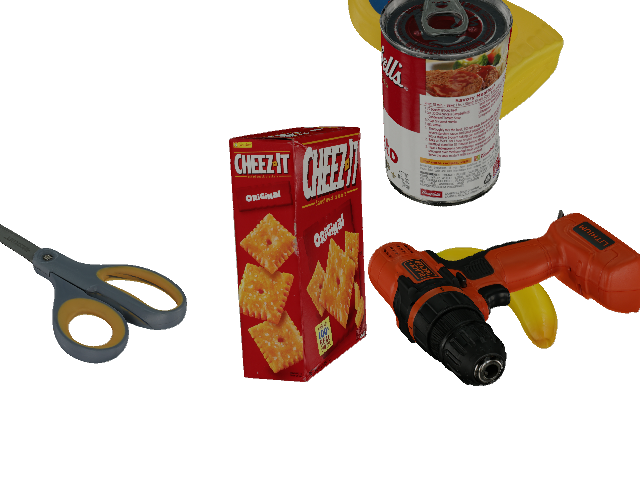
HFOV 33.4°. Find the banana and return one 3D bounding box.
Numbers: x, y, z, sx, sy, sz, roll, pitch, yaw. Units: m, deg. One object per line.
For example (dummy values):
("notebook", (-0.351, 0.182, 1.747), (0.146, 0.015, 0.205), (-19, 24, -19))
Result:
("banana", (0.179, 0.049, 1.061), (0.069, 0.037, 0.198), (-33, 36, -18))

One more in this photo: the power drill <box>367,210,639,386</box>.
("power drill", (0.149, 0.039, 0.817), (0.187, 0.057, 0.185), (-11, 28, -16))

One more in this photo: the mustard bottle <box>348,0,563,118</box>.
("mustard bottle", (0.078, -0.169, 0.782), (0.096, 0.192, 0.058), (-38, -23, -18))

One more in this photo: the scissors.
("scissors", (-0.189, 0.029, 0.722), (0.202, 0.016, 0.096), (16, 40, 15))

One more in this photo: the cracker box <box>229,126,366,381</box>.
("cracker box", (-0.014, 0.005, 0.987), (0.072, 0.214, 0.164), (2, 10, 22))

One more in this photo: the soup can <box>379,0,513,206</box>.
("soup can", (0.068, -0.078, 0.581), (0.068, 0.102, 0.068), (-3, 44, 3))
